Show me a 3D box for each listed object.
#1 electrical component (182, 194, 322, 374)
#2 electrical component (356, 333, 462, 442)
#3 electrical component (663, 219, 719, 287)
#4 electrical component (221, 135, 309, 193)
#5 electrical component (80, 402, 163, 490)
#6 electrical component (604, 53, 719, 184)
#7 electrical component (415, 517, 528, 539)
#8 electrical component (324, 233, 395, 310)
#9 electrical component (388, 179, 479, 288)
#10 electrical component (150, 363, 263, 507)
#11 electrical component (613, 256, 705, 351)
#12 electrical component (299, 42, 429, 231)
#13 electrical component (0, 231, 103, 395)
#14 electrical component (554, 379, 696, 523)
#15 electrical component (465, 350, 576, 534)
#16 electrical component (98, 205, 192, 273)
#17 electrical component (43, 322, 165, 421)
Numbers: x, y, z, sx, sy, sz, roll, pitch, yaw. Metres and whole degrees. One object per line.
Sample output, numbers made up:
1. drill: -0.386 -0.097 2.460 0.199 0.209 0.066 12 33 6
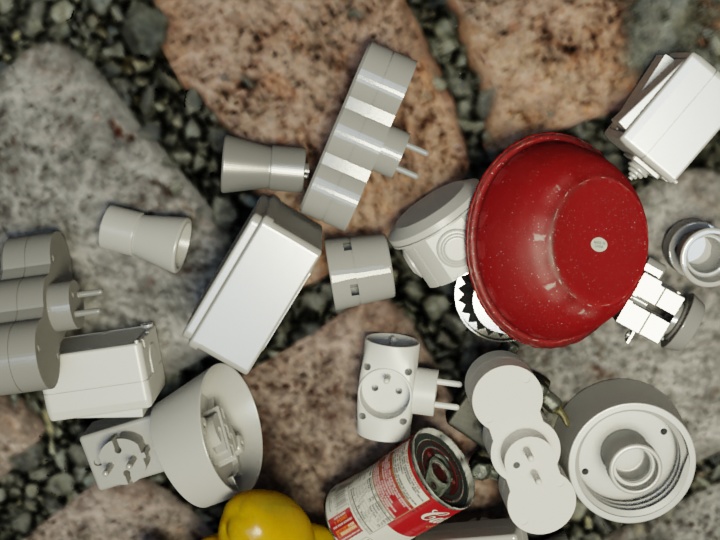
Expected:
1. electrical component: -0.077 0.007 0.798 0.056 0.108 0.108 31 100 -8
2. electrical component: 0.040 0.094 0.844 0.079 0.044 0.077 7 101 6
3. electrical component: 0.258 -0.014 0.817 0.045 0.055 0.045 0 101 1
4. electrical component: -0.071 -0.078 0.816 0.065 0.044 0.044 4 101 -5
5. electrical component: -0.182 0.143 0.841 0.066 0.076 0.047 -17 100 4
6. electrical component: 0.224 -0.110 0.795 0.061 0.061 0.096 38 99 -6
7. electrical component: 0.094 0.220 0.853 0.083 0.076 0.047 -10 97 20
8. electrical component: 0.000 0.000 0.824 0.047 0.055 0.055 -9 101 -1
9. electrical component: 0.066 -0.029 0.805 0.080 0.080 0.051 -33 104 7
10. electrical component: -0.115 0.130 0.830 0.064 0.099 0.099 -28 99 12
11. electrical component: 0.232 0.032 0.832 0.055 0.048 0.066 29 100 3
12. electrical component: 0.014 -0.092 0.806 0.074 0.052 0.138 23 100 -4
13. electrical component: -0.227 0.028 0.797 0.074 0.138 0.052 -8 137 2
14. electrical component: 0.210 0.146 0.846 0.108 0.060 0.108 0 101 1
15. electrical component: 0.121 0.133 0.790 0.052 0.073 0.138 -19 104 1
16. electrical component: -0.167 -0.026 0.827 0.065 0.044 0.044 14 101 3
17. electrical component: -0.206 0.083 0.838 0.096 0.061 0.061 -8 101 2
